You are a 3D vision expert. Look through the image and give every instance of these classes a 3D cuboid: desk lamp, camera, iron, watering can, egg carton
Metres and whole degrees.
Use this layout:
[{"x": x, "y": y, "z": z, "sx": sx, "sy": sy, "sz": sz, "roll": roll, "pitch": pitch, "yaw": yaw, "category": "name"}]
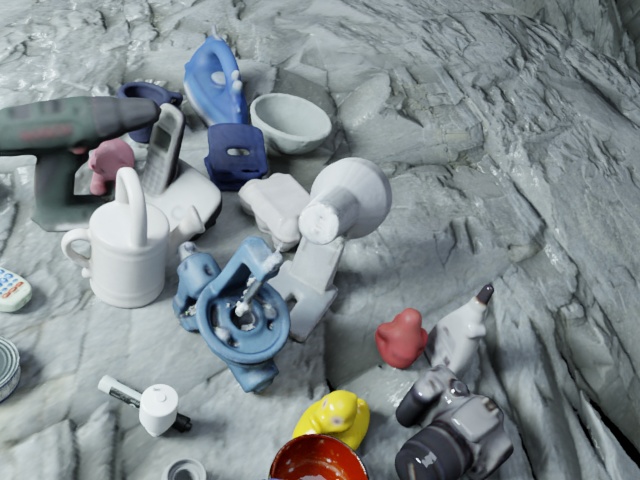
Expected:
[{"x": 0.008, "y": 0.003, "z": 0.828, "sx": 0.118, "sy": 0.213, "sz": 0.203, "roll": 28, "pitch": 41, "yaw": 10, "category": "desk lamp"}, {"x": 0.151, "y": 0.239, "z": 0.710, "sx": 0.137, "sy": 0.101, "sz": 0.143, "roll": -20, "pitch": 54, "yaw": -37, "category": "camera"}, {"x": -0.193, "y": -0.321, "z": 1.163, "sx": 0.119, "sy": 0.141, "sz": 0.257, "roll": -7, "pitch": 47, "yaw": -28, "category": "iron"}, {"x": -0.243, "y": -0.012, "z": 0.758, "sx": 0.100, "sy": 0.194, "sz": 0.173, "roll": 41, "pitch": 44, "yaw": 23, "category": "watering can"}, {"x": -0.063, "y": -0.050, "z": 0.970, "sx": 0.107, "sy": 0.069, "sz": 0.150, "roll": -20, "pitch": 54, "yaw": -37, "category": "egg carton"}]

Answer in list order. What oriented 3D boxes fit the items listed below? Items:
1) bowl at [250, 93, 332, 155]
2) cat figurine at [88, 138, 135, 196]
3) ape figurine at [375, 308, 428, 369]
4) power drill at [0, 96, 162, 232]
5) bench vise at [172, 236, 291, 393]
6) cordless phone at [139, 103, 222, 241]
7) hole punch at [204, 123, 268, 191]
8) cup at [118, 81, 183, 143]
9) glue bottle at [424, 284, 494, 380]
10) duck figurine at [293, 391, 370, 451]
[{"x": -0.065, "y": -0.222, "z": 1.157, "sx": 0.167, "sy": 0.075, "sz": 0.167, "roll": 11, "pitch": 41, "yaw": -10, "category": "bowl"}, {"x": -0.335, "y": -0.136, "z": 0.919, "sx": 0.067, "sy": 0.118, "sz": 0.127, "roll": -4, "pitch": 46, "yaw": -25, "category": "cat figurine"}, {"x": 0.122, "y": 0.134, "z": 0.823, "sx": 0.078, "sy": 0.092, "sz": 0.076, "roll": 21, "pitch": 40, "yaw": 2, "category": "ape figurine"}, {"x": -0.350, "y": -0.113, "z": 0.817, "sx": 0.230, "sy": 0.208, "sz": 0.075, "roll": -5, "pitch": 46, "yaw": -26, "category": "power drill"}, {"x": -0.119, "y": 0.064, "z": 0.705, "sx": 0.207, "sy": 0.220, "sz": 0.122, "roll": 32, "pitch": 42, "yaw": 14, "category": "bench vise"}, {"x": -0.214, "y": -0.103, "z": 0.878, "sx": 0.147, "sy": 0.185, "sz": 0.094, "roll": 34, "pitch": 42, "yaw": 16, "category": "cordless phone"}, {"x": -0.147, "y": -0.149, "z": 1.029, "sx": 0.109, "sy": 0.091, "sz": 0.101, "roll": -2, "pitch": 45, "yaw": -24, "category": "hole punch"}, {"x": -0.311, "y": -0.230, "z": 1.051, "sx": 0.118, "sy": 0.095, "sz": 0.091, "roll": -15, "pitch": 51, "yaw": -34, "category": "cup"}, {"x": 0.201, "y": 0.124, "z": 0.803, "sx": 0.037, "sy": 0.173, "sz": 0.078, "roll": -2, "pitch": 45, "yaw": -23, "category": "glue bottle"}, {"x": 0.022, "y": 0.215, "z": 0.696, "sx": 0.105, "sy": 0.086, "sz": 0.077, "roll": -16, "pitch": 52, "yaw": -35, "category": "duck figurine"}]
